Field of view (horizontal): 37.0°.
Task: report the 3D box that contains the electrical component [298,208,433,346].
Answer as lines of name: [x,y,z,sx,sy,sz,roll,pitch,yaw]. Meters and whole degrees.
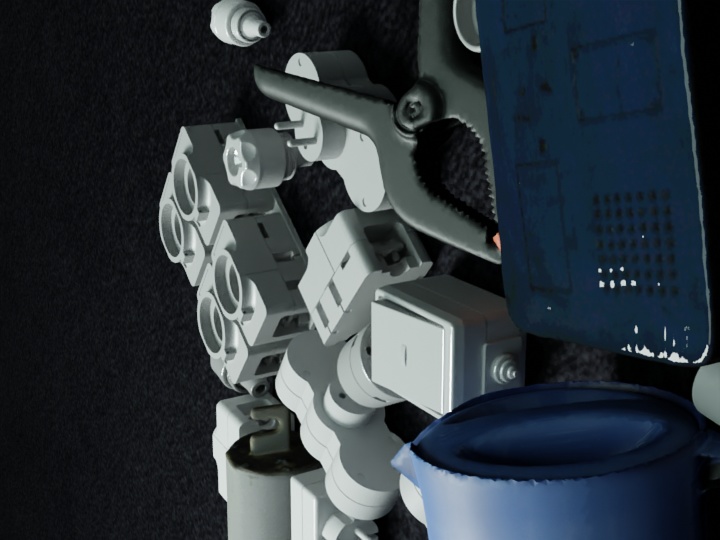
electrical component: [0.000,0.000,0.700,0.055,0.050,0.089,64,147,25]

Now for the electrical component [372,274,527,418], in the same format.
electrical component: [0.052,0.046,0.614,0.096,0.061,0.061,25,120,55]

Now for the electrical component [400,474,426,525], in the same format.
electrical component: [0.067,0.167,0.633,0.138,0.052,0.073,63,146,27]

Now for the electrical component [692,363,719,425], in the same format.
electrical component: [0.168,0.057,0.437,0.065,0.044,0.044,39,131,56]

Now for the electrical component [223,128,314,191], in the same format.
electrical component: [-0.063,-0.081,0.773,0.043,0.062,0.043,25,119,56]

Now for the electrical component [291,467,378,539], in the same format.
electrical component: [-0.012,0.189,0.782,0.077,0.047,0.065,26,121,54]

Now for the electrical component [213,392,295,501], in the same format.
electrical component: [-0.089,0.153,0.899,0.056,0.050,0.089,30,124,55]

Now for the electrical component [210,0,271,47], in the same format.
electrical component: [-0.087,-0.185,0.811,0.061,0.035,0.035,30,124,51]

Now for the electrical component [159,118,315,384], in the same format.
electrical component: [-0.103,-0.016,0.863,0.186,0.060,0.105,63,146,28]

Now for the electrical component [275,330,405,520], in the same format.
electrical component: [-0.008,0.095,0.741,0.138,0.052,0.073,59,144,32]

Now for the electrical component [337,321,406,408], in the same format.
electrical component: [0.017,0.059,0.687,0.047,0.055,0.055,-38,66,61]

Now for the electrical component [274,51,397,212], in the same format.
electrical component: [-0.017,-0.089,0.679,0.138,0.074,0.052,54,141,38]

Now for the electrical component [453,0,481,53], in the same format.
electrical component: [0.076,-0.129,0.533,0.040,0.046,0.040,26,121,55]

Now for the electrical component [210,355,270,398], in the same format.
electrical component: [-0.097,0.082,0.900,0.062,0.043,0.043,44,135,45]
